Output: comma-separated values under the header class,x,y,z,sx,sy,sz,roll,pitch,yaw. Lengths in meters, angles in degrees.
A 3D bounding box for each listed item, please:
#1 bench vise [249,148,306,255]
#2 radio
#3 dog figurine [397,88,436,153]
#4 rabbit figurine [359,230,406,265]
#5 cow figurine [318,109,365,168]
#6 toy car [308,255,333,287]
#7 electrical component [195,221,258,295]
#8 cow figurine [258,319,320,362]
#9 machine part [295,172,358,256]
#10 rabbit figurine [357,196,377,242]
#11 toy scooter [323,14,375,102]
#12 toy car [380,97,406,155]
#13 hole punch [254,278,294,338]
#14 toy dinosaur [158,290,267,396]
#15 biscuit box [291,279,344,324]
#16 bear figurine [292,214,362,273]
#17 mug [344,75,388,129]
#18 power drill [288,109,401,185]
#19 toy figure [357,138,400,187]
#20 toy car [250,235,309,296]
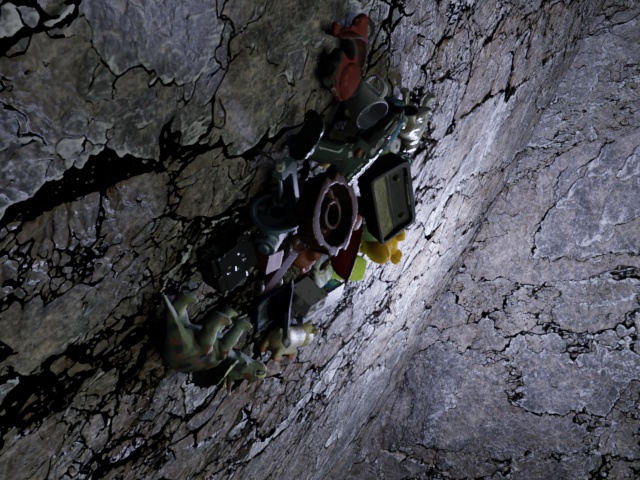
class,x,y,z,sx,sy,sz,roll,pitch,yaw
bench vise,-0.071,-0.090,1.146,0.223,0.129,0.240,-47,155,-32
radio,0.180,-0.112,1.428,0.131,0.073,0.229,-32,136,-16
dog figurine,0.241,-0.299,1.492,0.172,0.121,0.190,-43,150,-36
rabbit figurine,0.184,0.015,1.664,0.173,0.162,0.121,-58,167,-65
cow figurine,0.070,-0.230,1.280,0.167,0.098,0.068,-55,158,2
toy car,0.002,0.066,1.498,0.073,0.056,0.201,-42,148,-34
electrical component,-0.192,0.044,1.126,0.115,0.058,0.134,-44,149,-28
cow figurine,-0.079,0.272,1.534,0.127,0.086,0.194,-58,154,8
machine part,0.014,-0.055,1.136,0.179,0.056,0.179,-15,108,-56
rabbit figurine,0.154,-0.090,1.556,0.159,0.121,0.170,-2,135,-37
toy scooter,0.049,-0.384,1.115,0.135,0.075,0.183,-8,119,-60
toy car,0.156,-0.274,1.355,0.102,0.109,0.161,47,59,-60
hole punch,-0.115,0.176,1.384,0.116,0.092,0.142,-77,172,-52
toy dinosaur,-0.259,0.221,1.125,0.192,0.131,0.404,-60,148,-5
biscuit box,-0.009,0.172,1.579,0.202,0.059,0.062,-24,135,-50
bear figurine,-0.005,-0.005,1.344,0.120,0.132,0.196,33,81,-40
mug,0.098,-0.325,1.206,0.081,0.107,0.109,-9,148,-41
power drill,0.046,-0.211,1.167,0.207,0.086,0.232,10,126,-48
toy figure,0.152,-0.218,1.462,0.082,0.089,0.180,-87,-158,-63
toy car,-0.099,0.057,1.286,0.089,0.053,0.202,-20,152,-56
